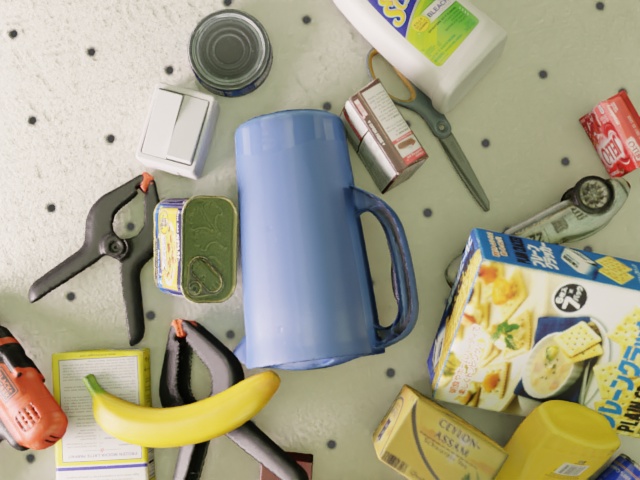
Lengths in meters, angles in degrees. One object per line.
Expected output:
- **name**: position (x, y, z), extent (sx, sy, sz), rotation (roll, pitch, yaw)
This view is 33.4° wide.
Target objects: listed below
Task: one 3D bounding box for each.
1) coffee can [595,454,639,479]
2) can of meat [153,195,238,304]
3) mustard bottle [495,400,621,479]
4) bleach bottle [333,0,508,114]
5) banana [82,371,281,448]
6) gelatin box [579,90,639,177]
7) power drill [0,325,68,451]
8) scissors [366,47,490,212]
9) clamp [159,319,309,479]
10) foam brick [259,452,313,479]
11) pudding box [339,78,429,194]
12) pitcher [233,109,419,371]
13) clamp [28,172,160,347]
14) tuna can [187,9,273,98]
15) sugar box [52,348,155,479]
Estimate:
- **coffee can**: position (0.273, 0.288, 1.011), extent (0.140, 0.103, 0.103), rotation (-43, 87, -3)
- **can of meat**: position (-0.123, 0.008, 1.034), extent (0.057, 0.084, 0.102), rotation (0, 92, -30)
- **mustard bottle**: position (0.191, 0.234, 1.009), extent (0.096, 0.058, 0.192), rotation (13, 125, -33)
- **bleach bottle**: position (0.061, -0.242, 1.063), extent (0.251, 0.068, 0.102), rotation (41, 79, 12)
- **banana**: position (-0.132, 0.159, 0.996), extent (0.198, 0.037, 0.069), rotation (-3, 96, 12)
- **gelatin box**: position (0.292, -0.101, 1.045), extent (0.030, 0.089, 0.073), rotation (-27, 86, -2)
- **power drill**: position (-0.355, 0.171, 1.035), extent (0.187, 0.057, 0.185), rotation (-45, 64, 3)
- **scissors**: position (0.132, -0.132, 1.086), extent (0.096, 0.016, 0.202), rotation (-44, 87, -3)
- **clamp**: position (-0.114, 0.180, 1.038), extent (0.165, 0.036, 0.210), rotation (-33, 67, 19)
- **foam brick**: position (-0.034, 0.249, 1.043), extent (0.053, 0.051, 0.078), rotation (6, 86, 0)
- **pudding box**: position (0.059, -0.098, 1.036), extent (0.039, 0.113, 0.090), rotation (-33, 87, -6)
- **pitcher**: position (-0.007, 0.001, 1.022), extent (0.149, 0.145, 0.243), rotation (-3, 82, -22)
- **clamp**: position (-0.198, 0.018, 1.068), extent (0.120, 0.039, 0.171), rotation (34, 84, -12)
- **tuna can**: position (-0.091, -0.190, 1.084), extent (0.086, 0.034, 0.086), rotation (0, 87, 1)
- **sugar box**: position (-0.212, 0.197, 1.051), extent (0.093, 0.048, 0.176), rotation (-3, 88, 2)
